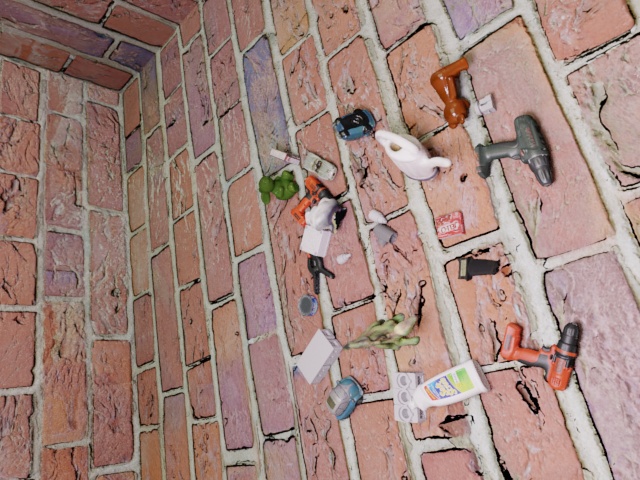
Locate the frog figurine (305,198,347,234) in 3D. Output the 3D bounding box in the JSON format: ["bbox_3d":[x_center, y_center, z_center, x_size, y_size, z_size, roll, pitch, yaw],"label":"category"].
[{"bbox_3d":[0.006,-0.101,2.009,0.160,0.122,0.138,14,86,29],"label":"frog figurine"}]

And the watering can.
[{"bbox_3d":[0.322,-0.263,1.683,0.104,0.221,0.352,-54,48,1],"label":"watering can"}]

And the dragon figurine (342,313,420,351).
[{"bbox_3d":[0.168,0.324,1.707,0.405,0.242,0.124,-28,69,36],"label":"dragon figurine"}]
